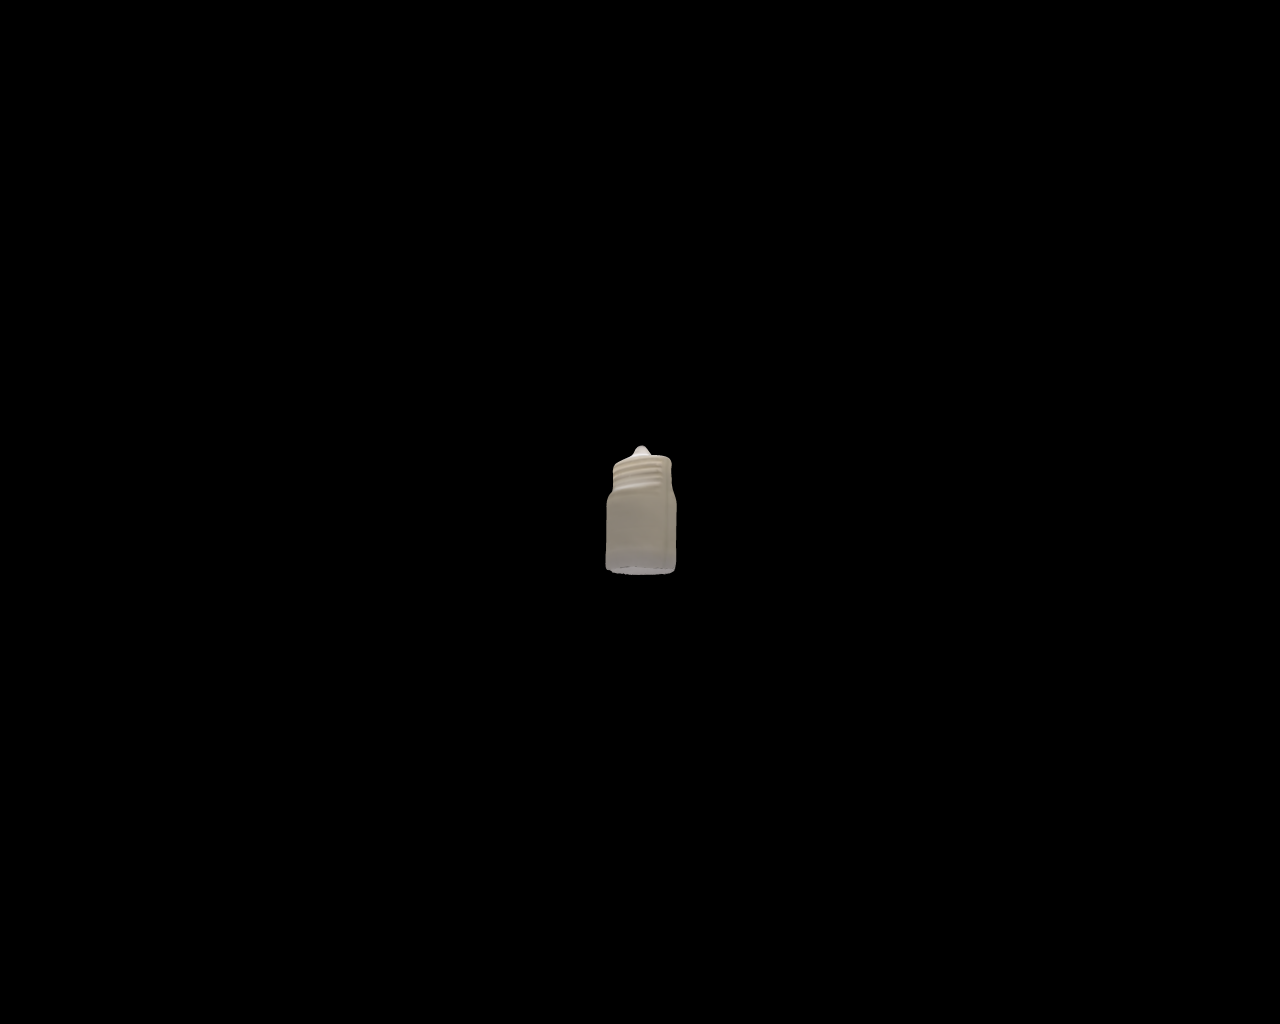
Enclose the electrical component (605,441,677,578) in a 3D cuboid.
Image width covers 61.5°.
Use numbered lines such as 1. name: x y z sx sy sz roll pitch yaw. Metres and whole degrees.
1. electrical component: 0.001 -0.003 0.650 0.043 0.081 0.043 0 -11 0
